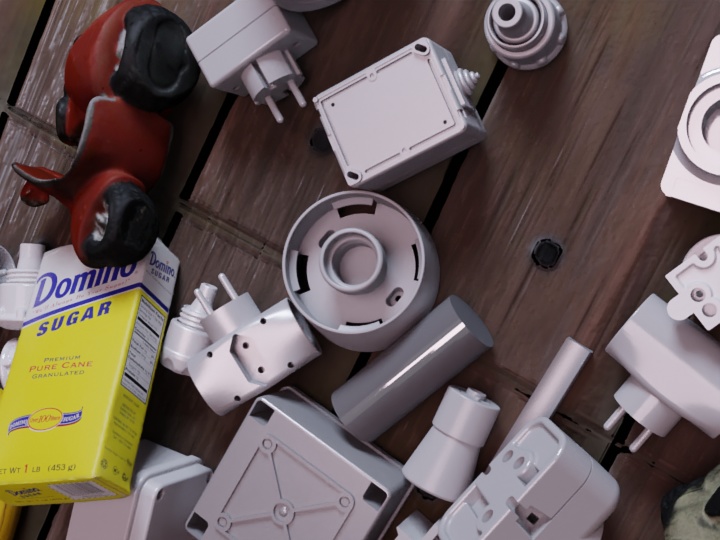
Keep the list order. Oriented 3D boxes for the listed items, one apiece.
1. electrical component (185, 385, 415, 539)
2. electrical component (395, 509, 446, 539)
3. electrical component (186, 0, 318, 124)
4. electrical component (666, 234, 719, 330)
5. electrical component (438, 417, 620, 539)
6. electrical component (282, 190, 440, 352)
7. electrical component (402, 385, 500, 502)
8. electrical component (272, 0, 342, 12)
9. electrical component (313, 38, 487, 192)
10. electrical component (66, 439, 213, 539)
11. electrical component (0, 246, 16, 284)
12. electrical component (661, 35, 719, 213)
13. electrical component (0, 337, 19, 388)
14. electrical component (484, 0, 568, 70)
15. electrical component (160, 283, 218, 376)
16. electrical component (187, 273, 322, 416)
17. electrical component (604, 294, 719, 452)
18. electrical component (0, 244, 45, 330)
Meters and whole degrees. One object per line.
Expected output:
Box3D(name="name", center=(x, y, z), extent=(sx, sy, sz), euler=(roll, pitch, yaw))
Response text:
Box3D(name="electrical component", center=(-0.038, 0.149, 0.690), extent=(0.109, 0.056, 0.108), euler=(34, 103, 17))
Box3D(name="electrical component", center=(0.040, 0.191, 0.669), extent=(0.064, 0.042, 0.081), euler=(41, 105, 14))
Box3D(name="electrical component", center=(-0.061, -0.133, 0.697), extent=(0.066, 0.047, 0.076), euler=(-32, 80, 19))
Box3D(name="electrical component", center=(0.201, 0.004, 0.594), extent=(0.066, 0.055, 0.048), euler=(-39, 78, 17))
Box3D(name="electrical component", center=(0.101, 0.142, 0.625), extent=(0.059, 0.053, 0.095), euler=(41, 92, -16))
Box3D(name="electrical component", center=(0.000, 0.000, 0.681), extent=(0.099, 0.064, 0.099), euler=(-2, 80, 12))
Box3D(name="electrical component", center=(0.059, 0.104, 0.661), extent=(0.044, 0.044, 0.065), euler=(26, 95, 19))
Box3D(name="electrical component", center=(-0.026, -0.218, 0.653), extent=(0.108, 0.108, 0.060), euler=(-41, 71, 17))
Box3D(name="electrical component", center=(0.032, -0.095, 0.655), extent=(0.096, 0.061, 0.061), euler=(-25, 82, 20))
Box3D(name="electrical component", center=(-0.151, 0.179, 0.723), extent=(0.057, 0.078, 0.113), euler=(17, 97, 23))
Box3D(name="electrical component", center=(-0.295, 0.026, 0.793), extent=(0.077, 0.044, 0.079), euler=(-11, 87, 21))
Box3D(name="electrical component", center=(0.243, -0.113, 0.573), extent=(0.105, 0.060, 0.186), euler=(21, 98, 20))
Box3D(name="electrical component", center=(-0.221, 0.069, 0.767), extent=(0.062, 0.048, 0.048), euler=(-8, 88, 14))
Box3D(name="electrical component", center=(0.093, -0.144, 0.629), extent=(0.048, 0.062, 0.048), euler=(1, 91, 21))
Box3D(name="electrical component", center=(-0.112, 0.039, 0.728), extent=(0.035, 0.035, 0.061), euler=(22, 96, 19))
Box3D(name="electrical component", center=(-0.078, 0.041, 0.697), extent=(0.077, 0.043, 0.079), euler=(-32, 89, 3))
Box3D(name="electrical component", center=(0.173, 0.068, 0.614), extent=(0.077, 0.043, 0.079), euler=(41, 104, 15))
Box3D(name="electrical component", center=(-0.237, 0.013, 0.771), extent=(0.048, 0.048, 0.062), euler=(0, 85, 21))
